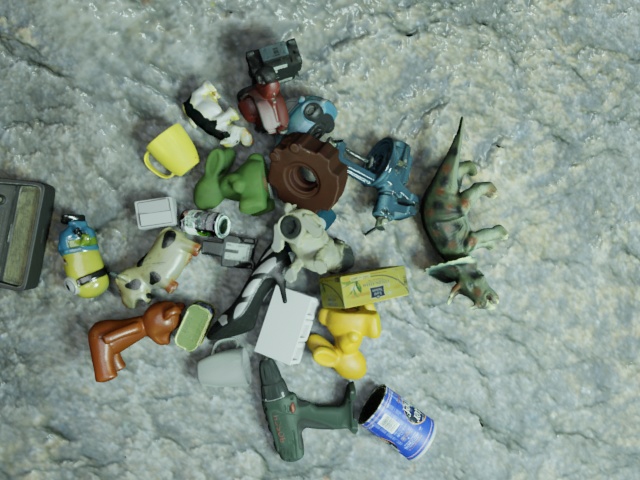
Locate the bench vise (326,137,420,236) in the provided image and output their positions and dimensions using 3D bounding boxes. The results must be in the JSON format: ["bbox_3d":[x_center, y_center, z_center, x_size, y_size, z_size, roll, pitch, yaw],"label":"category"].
[{"bbox_3d":[0.109,-0.141,1.174,0.240,0.129,0.223,26,78,-22],"label":"bench vise"}]

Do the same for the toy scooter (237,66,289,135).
[{"bbox_3d":[-0.115,-0.275,1.139,0.075,0.184,0.135,-24,94,-23],"label":"toy scooter"}]

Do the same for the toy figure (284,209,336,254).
[{"bbox_3d":[-0.036,-0.021,1.198,0.154,0.058,0.064,-38,82,-5],"label":"toy figure"}]

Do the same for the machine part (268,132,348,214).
[{"bbox_3d":[-0.028,-0.135,1.127,0.179,0.179,0.056,39,45,-3],"label":"machine part"}]

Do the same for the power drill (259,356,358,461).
[{"bbox_3d":[-0.022,0.358,1.175,0.207,0.086,0.232,-6,90,-9],"label":"power drill"}]

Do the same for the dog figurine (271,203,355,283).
[{"bbox_3d":[-0.005,-0.001,1.147,0.121,0.190,0.172,-5,95,27],"label":"dog figurine"}]

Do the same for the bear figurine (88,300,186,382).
[{"bbox_3d":[-0.375,0.204,1.131,0.196,0.120,0.131,-12,93,-11],"label":"bear figurine"}]

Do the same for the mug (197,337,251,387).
[{"bbox_3d":[-0.211,0.268,1.163,0.107,0.080,0.109,-11,70,0],"label":"mug"}]

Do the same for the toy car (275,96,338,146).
[{"bbox_3d":[-0.044,-0.259,1.191,0.161,0.109,0.103,-47,68,10],"label":"toy car"}]

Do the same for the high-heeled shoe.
[{"bbox_3d":[-0.162,0.111,1.160,0.249,0.086,0.145,-28,60,19],"label":"high-heeled shoe"}]

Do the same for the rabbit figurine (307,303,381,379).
[{"bbox_3d":[0.057,0.228,1.172,0.162,0.122,0.173,-8,107,-12],"label":"rabbit figurine"}]

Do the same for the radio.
[{"bbox_3d":[-0.651,-0.015,1.130,0.131,0.073,0.229,10,87,-5],"label":"radio"}]

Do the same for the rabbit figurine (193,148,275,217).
[{"bbox_3d":[-0.199,-0.120,1.158,0.170,0.121,0.159,-9,97,9],"label":"rabbit figurine"}]

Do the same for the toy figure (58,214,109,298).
[{"bbox_3d":[-0.504,0.035,1.140,0.089,0.082,0.180,-8,86,-4],"label":"toy figure"}]

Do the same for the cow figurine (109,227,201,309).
[{"bbox_3d":[-0.357,0.061,1.150,0.127,0.085,0.195,34,82,-2],"label":"cow figurine"}]

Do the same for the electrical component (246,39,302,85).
[{"bbox_3d":[-0.100,-0.382,1.166,0.115,0.134,0.058,-20,90,-8],"label":"electrical component"}]

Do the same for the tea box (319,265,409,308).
[{"bbox_3d":[0.095,0.100,1.158,0.169,0.098,0.068,-9,89,-28],"label":"tea box"}]

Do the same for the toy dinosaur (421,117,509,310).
[{"bbox_3d":[0.291,-0.046,1.180,0.192,0.131,0.404,-22,96,-10],"label":"toy dinosaur"}]

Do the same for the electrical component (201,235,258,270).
[{"bbox_3d":[-0.198,0.026,1.185,0.119,0.048,0.074,4,87,-5],"label":"electrical component"}]

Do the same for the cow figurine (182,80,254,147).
[{"bbox_3d":[-0.225,-0.257,1.182,0.098,0.068,0.167,-39,89,0],"label":"cow figurine"}]
